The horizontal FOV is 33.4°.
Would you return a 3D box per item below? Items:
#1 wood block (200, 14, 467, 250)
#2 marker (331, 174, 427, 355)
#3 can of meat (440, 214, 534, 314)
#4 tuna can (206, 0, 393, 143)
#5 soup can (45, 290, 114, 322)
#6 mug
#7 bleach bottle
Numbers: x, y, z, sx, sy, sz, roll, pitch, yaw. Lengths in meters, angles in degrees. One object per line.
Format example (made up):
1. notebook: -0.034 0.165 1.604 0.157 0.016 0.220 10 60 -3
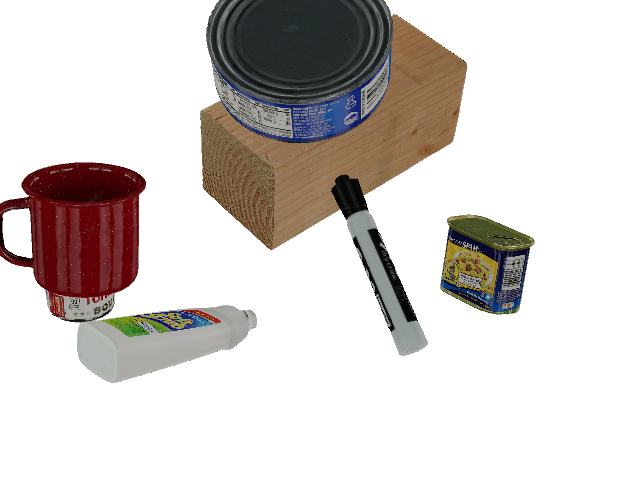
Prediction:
1. wood block: 0.012 -0.092 0.867 0.205 0.090 0.091 -31 56 -29
2. marker: 0.035 0.013 0.663 0.020 0.121 0.020 -20 -18 -7
3. can of meat: 0.183 0.027 1.191 0.057 0.084 0.102 -8 24 -36
4. tuna can: -0.009 -0.088 0.500 0.086 0.086 0.034 0 -32 2
5. soup can: -0.240 0.021 1.057 0.068 0.102 0.068 2 28 -1
6. mug: -0.194 -0.007 0.825 0.117 0.081 0.093 -4 24 -18
7. bleach bottle: -0.198 0.128 1.460 0.250 0.068 0.103 -11 25 -41
